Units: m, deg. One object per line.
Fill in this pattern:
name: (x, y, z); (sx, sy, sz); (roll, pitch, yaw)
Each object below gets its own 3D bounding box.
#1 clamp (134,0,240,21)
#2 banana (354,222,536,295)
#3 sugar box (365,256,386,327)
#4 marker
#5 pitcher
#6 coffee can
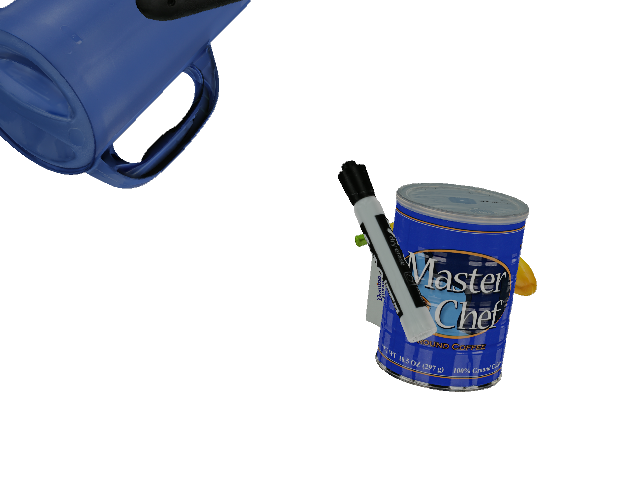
clamp: (-0.013, -0.140, 0.525); (0.171, 0.039, 0.120); (-1, 41, 3)
banana: (0.132, 0.013, 1.039); (0.198, 0.037, 0.069); (14, 42, 35)
sugar box: (0.140, 0.050, 1.246); (0.175, 0.093, 0.048); (-3, 14, -34)
marker: (0.039, 0.004, 0.654); (0.020, 0.121, 0.020); (-20, -19, -7)
pitcher: (-0.151, -0.165, 0.857); (0.145, 0.149, 0.242); (20, 51, 27)
coffee can: (0.102, 0.034, 0.841); (0.103, 0.140, 0.103); (6, 15, -2)
